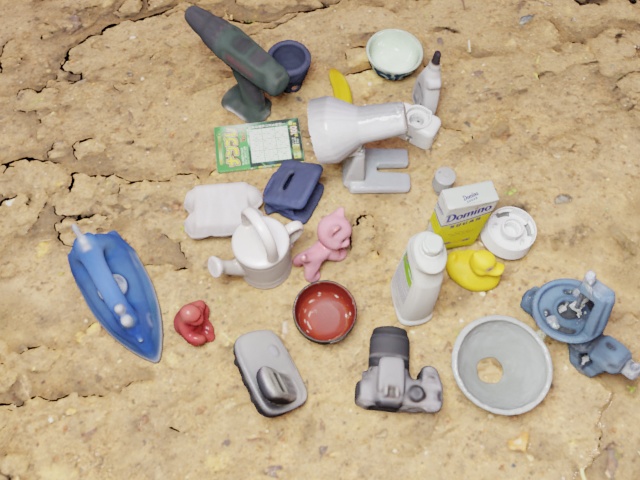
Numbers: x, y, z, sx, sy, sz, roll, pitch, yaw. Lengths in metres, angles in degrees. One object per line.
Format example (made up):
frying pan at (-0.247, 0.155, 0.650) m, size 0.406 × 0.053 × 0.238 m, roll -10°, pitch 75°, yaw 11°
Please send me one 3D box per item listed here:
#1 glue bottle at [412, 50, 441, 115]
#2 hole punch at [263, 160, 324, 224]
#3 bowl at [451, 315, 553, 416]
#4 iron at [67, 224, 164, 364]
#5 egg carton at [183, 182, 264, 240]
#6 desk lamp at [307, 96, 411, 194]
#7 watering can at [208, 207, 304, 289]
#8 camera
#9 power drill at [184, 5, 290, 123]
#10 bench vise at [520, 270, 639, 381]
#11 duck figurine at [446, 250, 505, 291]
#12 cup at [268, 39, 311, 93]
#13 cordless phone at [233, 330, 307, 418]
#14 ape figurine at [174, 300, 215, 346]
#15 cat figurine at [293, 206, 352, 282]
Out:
glue bottle at (0.220, -0.315, 1.145) m, size 0.037 × 0.173 × 0.078 m, roll -10°, pitch 67°, yaw -5°
hole punch at (-0.053, -0.099, 1.094) m, size 0.101 × 0.091 × 0.109 m, roll 22°, pitch 68°, yaw 9°
bowl at (0.301, 0.216, 0.974) m, size 0.167 × 0.075 × 0.167 m, roll 0°, pitch 67°, yaw -1°
iron at (-0.351, 0.089, 0.983) m, size 0.119 × 0.141 × 0.258 m, roll -31°, pitch 71°, yaw -13°
egg carton at (-0.182, -0.054, 1.085) m, size 0.150 × 0.069 × 0.107 m, roll -6°, pitch 67°, yaw -3°
desk lamp at (0.078, -0.181, 1.064) m, size 0.203 × 0.213 × 0.118 m, roll -1°, pitch 67°, yaw -1°
watering can at (-0.107, 0.014, 0.989) m, size 0.100 × 0.194 × 0.173 m, roll 34°, pitch 71°, yaw 13°
camera at (0.132, 0.216, 0.958) m, size 0.143 × 0.101 × 0.137 m, roll 4°, pitch 67°, yaw 1°
power drill at (-0.160, -0.333, 1.128) m, size 0.229 × 0.208 × 0.076 m, roll 33°, pitch 71°, yaw 13°
bench vise at (0.449, 0.128, 0.936) m, size 0.207 × 0.220 × 0.121 m, roll 28°, pitch 70°, yaw 11°
duck figurine at (0.284, 0.045, 1.041) m, size 0.104 × 0.086 × 0.077 m, roll 22°, pitch 68°, yaw 8°
cup at (-0.066, -0.342, 1.195) m, size 0.091 × 0.095 × 0.118 m, roll 9°, pitch 67°, yaw 3°
cordless phone at (-0.086, 0.204, 0.914) m, size 0.094 × 0.185 × 0.147 m, roll -29°, pitch 70°, yaw -12°
ape figurine at (-0.219, 0.138, 0.991) m, size 0.076 × 0.092 × 0.078 m, roll 17°, pitch 68°, yaw 7°
cat figurine at (0.010, 0.004, 1.037) m, size 0.128 × 0.118 × 0.067 m, roll -41°, pitch 73°, yaw -16°
